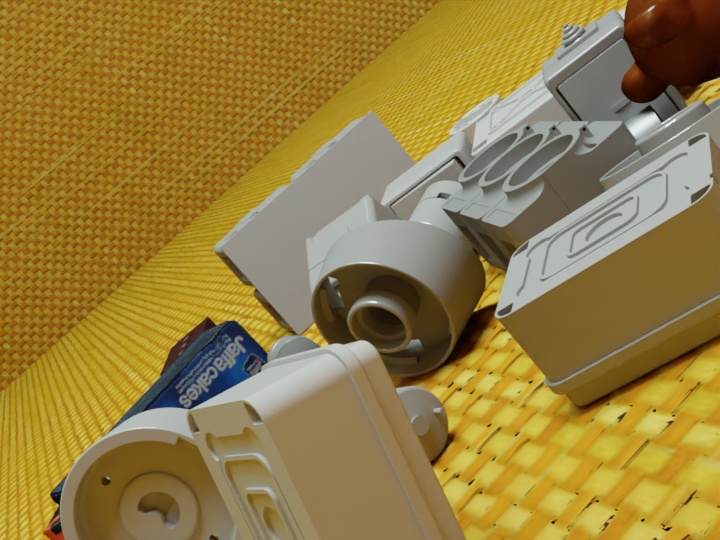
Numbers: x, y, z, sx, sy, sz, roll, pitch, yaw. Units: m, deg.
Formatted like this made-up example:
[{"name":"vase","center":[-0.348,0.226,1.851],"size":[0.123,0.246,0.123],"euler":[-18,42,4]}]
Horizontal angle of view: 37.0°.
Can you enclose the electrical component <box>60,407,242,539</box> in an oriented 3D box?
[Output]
[{"name":"electrical component","center":[-0.112,0.133,0.628],"size":[0.108,0.108,0.060],"euler":[-38,6,11]}]

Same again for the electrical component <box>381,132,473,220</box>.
[{"name":"electrical component","center":[0.061,-0.053,0.850],"size":[0.096,0.061,0.061],"euler":[-36,13,20]}]

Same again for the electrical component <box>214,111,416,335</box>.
[{"name":"electrical component","center":[-0.030,-0.043,0.991],"size":[0.186,0.105,0.060],"euler":[-43,12,-12]}]

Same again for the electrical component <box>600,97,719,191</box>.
[{"name":"electrical component","center":[0.174,-0.049,0.548],"size":[0.099,0.064,0.099],"euler":[-34,0,0]}]

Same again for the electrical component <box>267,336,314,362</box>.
[{"name":"electrical component","center":[-0.045,0.067,0.817],"size":[0.035,0.035,0.061],"euler":[-46,16,-23]}]

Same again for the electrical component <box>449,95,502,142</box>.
[{"name":"electrical component","center":[0.116,-0.121,0.959],"size":[0.055,0.047,0.055],"euler":[-39,12,10]}]

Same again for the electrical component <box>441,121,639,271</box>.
[{"name":"electrical component","center":[0.114,-0.046,0.667],"size":[0.089,0.061,0.150],"euler":[-41,12,-2]}]

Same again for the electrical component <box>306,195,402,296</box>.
[{"name":"electrical component","center":[0.018,0.007,0.733],"size":[0.062,0.096,0.061],"euler":[-35,42,27]}]

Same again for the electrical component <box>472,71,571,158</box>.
[{"name":"electrical component","center":[0.144,-0.113,0.824],"size":[0.109,0.056,0.108],"euler":[-36,13,20]}]

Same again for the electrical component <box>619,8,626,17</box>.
[{"name":"electrical component","center":[0.210,-0.165,0.762],"size":[0.059,0.053,0.095],"euler":[-20,6,42]}]

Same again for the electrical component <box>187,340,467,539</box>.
[{"name":"electrical component","center":[-0.011,0.090,0.432],"size":[0.057,0.113,0.078],"euler":[-27,3,-31]}]

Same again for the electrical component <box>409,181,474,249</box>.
[{"name":"electrical component","center":[0.062,-0.030,0.788],"size":[0.055,0.055,0.047],"euler":[-26,22,49]}]

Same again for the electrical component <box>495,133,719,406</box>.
[{"name":"electrical component","center":[0.124,0.001,0.479],"size":[0.113,0.057,0.078],"euler":[-34,14,28]}]

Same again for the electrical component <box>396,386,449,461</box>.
[{"name":"electrical component","center":[0.013,0.083,0.566],"size":[0.040,0.040,0.078],"euler":[-47,14,-27]}]

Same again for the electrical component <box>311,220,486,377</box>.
[{"name":"electrical component","center":[0.022,0.016,0.655],"size":[0.099,0.099,0.064],"euler":[-31,22,39]}]

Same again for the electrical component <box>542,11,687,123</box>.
[{"name":"electrical component","center":[0.162,-0.120,0.698],"size":[0.062,0.096,0.061],"euler":[-37,14,20]}]
